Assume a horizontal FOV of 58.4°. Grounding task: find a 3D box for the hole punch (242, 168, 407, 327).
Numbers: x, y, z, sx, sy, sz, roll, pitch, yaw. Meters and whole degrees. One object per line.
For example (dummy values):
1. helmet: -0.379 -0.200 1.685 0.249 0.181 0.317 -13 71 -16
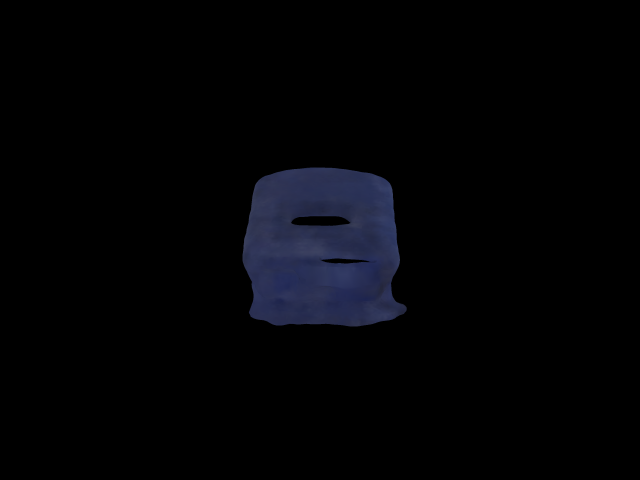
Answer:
1. hole punch: 0.004 0.001 0.400 0.108 0.091 0.101 0 17 0
